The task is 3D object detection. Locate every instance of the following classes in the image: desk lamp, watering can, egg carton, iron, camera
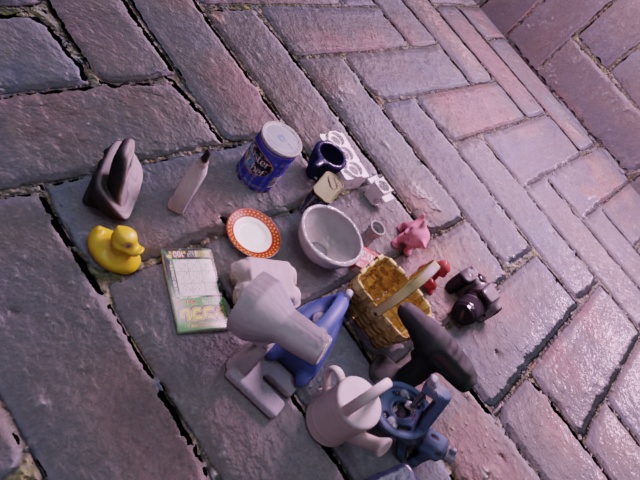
[{"bbox_3d":[-0.084,0.181,1.013,0.203,0.213,0.118,44,43,-1],"label":"desk lamp"},{"bbox_3d":[0.068,0.308,1.046,0.173,0.193,0.101,44,43,0],"label":"watering can"},{"bbox_3d":[-0.111,0.092,1.166,0.151,0.069,0.107,8,54,-33],"label":"egg carton"},{"bbox_3d":[0.007,0.164,1.148,0.119,0.141,0.259,43,43,-2],"label":"iron"},{"bbox_3d":[0.394,0.150,1.482,0.137,0.100,0.143,-26,76,-45],"label":"camera"}]

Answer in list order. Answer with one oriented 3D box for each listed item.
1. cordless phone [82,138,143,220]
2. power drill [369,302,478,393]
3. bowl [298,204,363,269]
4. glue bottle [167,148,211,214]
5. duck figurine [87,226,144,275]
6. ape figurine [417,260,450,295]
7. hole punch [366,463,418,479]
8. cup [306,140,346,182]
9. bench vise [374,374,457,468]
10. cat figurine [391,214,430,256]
[{"bbox_3d":[-0.363,-0.140,1.067,0.094,0.184,0.147,21,48,-23],"label":"cordless phone"},{"bbox_3d":[0.199,0.245,1.183,0.230,0.208,0.076,38,43,-7],"label":"power drill"},{"bbox_3d":[0.012,0.005,1.322,0.168,0.074,0.167,20,48,-24],"label":"bowl"},{"bbox_3d":[-0.253,-0.127,1.149,0.037,0.172,0.078,29,45,-15],"label":"glue bottle"},{"bbox_3d":[-0.362,0.005,1.030,0.105,0.086,0.077,39,43,-6],"label":"duck figurine"},{"bbox_3d":[0.296,0.084,1.464,0.078,0.092,0.076,-27,77,-46],"label":"ape figurine"},{"bbox_3d":[0.130,0.476,1.039,0.101,0.091,0.108,-6,62,-40],"label":"hole punch"},{"bbox_3d":[0.000,-0.184,1.443,0.091,0.094,0.118,46,43,1],"label":"cup"},{"bbox_3d":[0.198,0.336,1.104,0.208,0.219,0.121,30,45,-16],"label":"bench vise"},{"bbox_3d":[0.249,-0.019,1.488,0.067,0.117,0.128,35,44,-10],"label":"cat figurine"}]
